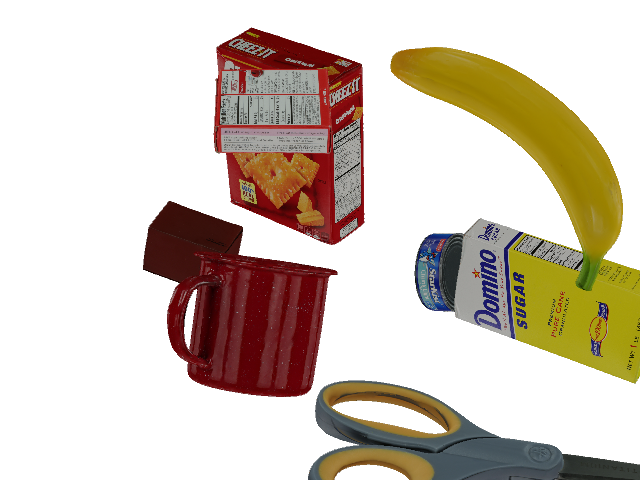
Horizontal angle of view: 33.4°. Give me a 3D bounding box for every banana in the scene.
[{"bbox_3d":[0.128,-0.063,0.672,0.070,0.198,0.037,-41,-11,10],"label":"banana"}]

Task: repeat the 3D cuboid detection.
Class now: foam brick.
[{"bbox_3d":[-0.119,0.007,0.998,0.078,0.051,0.053,20,35,8],"label":"foam brick"}]

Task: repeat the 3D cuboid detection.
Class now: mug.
[{"bbox_3d":[-0.048,0.052,0.675,0.093,0.081,0.117,8,1,41],"label":"mug"}]

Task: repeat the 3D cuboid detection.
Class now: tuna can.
[{"bbox_3d":[0.135,0.034,1.152,0.034,0.086,0.086,1,0,34],"label":"tuna can"}]

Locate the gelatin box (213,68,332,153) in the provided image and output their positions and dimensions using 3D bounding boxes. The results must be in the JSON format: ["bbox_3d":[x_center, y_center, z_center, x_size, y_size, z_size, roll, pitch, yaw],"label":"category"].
[{"bbox_3d":[-0.037,-0.099,0.822,0.089,0.030,0.073,-1,45,-2],"label":"gelatin box"}]

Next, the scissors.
[{"bbox_3d":[0.082,0.107,0.465,0.202,0.016,0.096,15,32,23],"label":"scissors"}]

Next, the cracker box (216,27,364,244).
[{"bbox_3d":[-0.034,-0.117,1.229,0.164,0.214,0.072,24,44,31],"label":"cracker box"}]

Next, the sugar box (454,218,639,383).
[{"bbox_3d":[0.208,0.052,0.947,0.176,0.093,0.048,17,34,24],"label":"sugar box"}]
